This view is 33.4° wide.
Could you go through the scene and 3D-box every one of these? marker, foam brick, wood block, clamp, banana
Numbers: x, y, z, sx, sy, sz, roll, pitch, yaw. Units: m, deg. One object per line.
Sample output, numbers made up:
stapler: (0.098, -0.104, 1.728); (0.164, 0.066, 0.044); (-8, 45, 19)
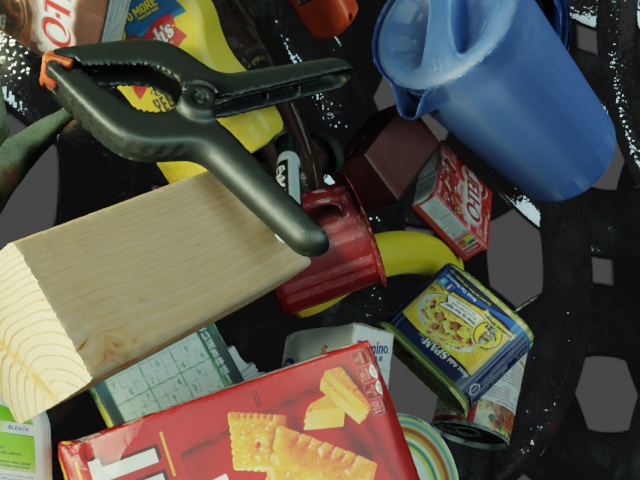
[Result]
marker: (-0.022, -0.040, 0.742); (0.020, 0.020, 0.121); (38, 26, -25)
foam brick: (0.054, -0.070, 0.904); (0.051, 0.053, 0.078); (50, 55, -18)
wood block: (-0.114, 0.026, 0.688); (0.205, 0.090, 0.091); (-27, 86, -49)
clamp: (-0.077, -0.073, 0.688); (0.209, 0.036, 0.164); (10, 54, -14)
banana: (0.058, 0.027, 0.897); (0.197, 0.037, 0.069); (0, 81, -37)

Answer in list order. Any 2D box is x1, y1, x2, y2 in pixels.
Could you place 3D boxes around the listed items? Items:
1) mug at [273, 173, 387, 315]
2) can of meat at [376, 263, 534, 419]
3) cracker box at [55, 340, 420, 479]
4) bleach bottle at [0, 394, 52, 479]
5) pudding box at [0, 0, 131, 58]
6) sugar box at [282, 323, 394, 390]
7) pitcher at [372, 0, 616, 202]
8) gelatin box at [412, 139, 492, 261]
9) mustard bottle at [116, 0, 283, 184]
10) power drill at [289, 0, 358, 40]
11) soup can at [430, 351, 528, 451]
mug: (-0.005, 0.001, 0.794); (0.081, 0.117, 0.093); (-20, 63, -4)
can of meat: (0.111, 0.079, 0.874); (0.084, 0.057, 0.102); (-42, 66, -11)
cracker box: (-0.042, 0.174, 0.686); (0.213, 0.072, 0.164); (-17, 84, -19)
bleach bottle: (-0.206, 0.149, 0.662); (0.102, 0.068, 0.251); (17, 69, -35)
pudding box: (-0.170, -0.167, 0.701); (0.090, 0.114, 0.039); (34, 55, 5)
sugar box: (0.003, 0.154, 0.796); (0.048, 0.094, 0.176); (16, 71, -34)
pitcher: (0.168, -0.139, 0.926); (0.242, 0.149, 0.145); (35, 33, -45)
gelatin box: (0.118, -0.036, 0.939); (0.073, 0.030, 0.089); (45, 33, -20)
mustard bottle: (-0.113, -0.138, 0.766); (0.191, 0.096, 0.058); (60, 27, -11)
power drill: (0.048, -0.249, 0.934); (0.187, 0.057, 0.184); (-42, 106, -37)
soup can: (0.139, 0.122, 0.920); (0.068, 0.069, 0.102); (30, 64, -29)
